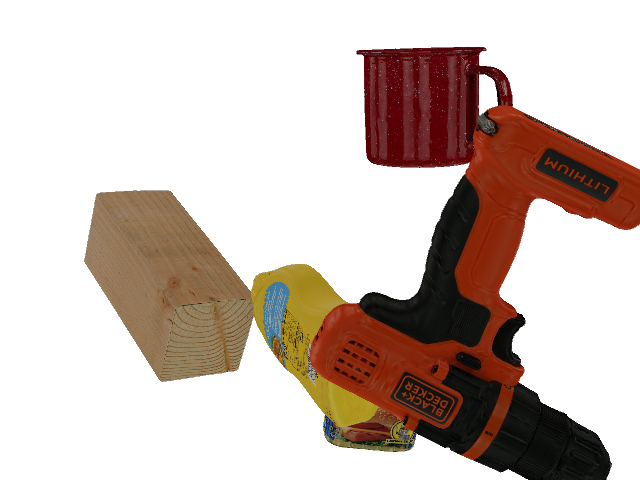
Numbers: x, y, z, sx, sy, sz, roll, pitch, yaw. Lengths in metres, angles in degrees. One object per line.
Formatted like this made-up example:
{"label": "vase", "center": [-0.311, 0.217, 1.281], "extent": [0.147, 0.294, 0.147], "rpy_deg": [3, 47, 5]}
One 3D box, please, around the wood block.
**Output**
{"label": "wood block", "center": [-0.157, 0.039, 1.085], "extent": [0.090, 0.091, 0.206], "rpy_deg": [-4, 34, -34]}

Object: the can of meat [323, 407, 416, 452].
{"label": "can of meat", "center": [0.057, 0.170, 1.116], "extent": [0.102, 0.084, 0.057], "rpy_deg": [7, 20, -8]}

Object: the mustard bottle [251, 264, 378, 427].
{"label": "mustard bottle", "center": [-0.012, 0.074, 0.928], "extent": [0.058, 0.096, 0.192], "rpy_deg": [-12, 28, -25]}

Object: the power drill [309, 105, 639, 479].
{"label": "power drill", "center": [0.111, 0.035, 0.588], "extent": [0.184, 0.188, 0.057], "rpy_deg": [27, 12, -5]}

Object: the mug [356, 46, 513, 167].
{"label": "mug", "center": [0.083, -0.096, 0.763], "extent": [0.117, 0.081, 0.093], "rpy_deg": [6, 13, 33]}
